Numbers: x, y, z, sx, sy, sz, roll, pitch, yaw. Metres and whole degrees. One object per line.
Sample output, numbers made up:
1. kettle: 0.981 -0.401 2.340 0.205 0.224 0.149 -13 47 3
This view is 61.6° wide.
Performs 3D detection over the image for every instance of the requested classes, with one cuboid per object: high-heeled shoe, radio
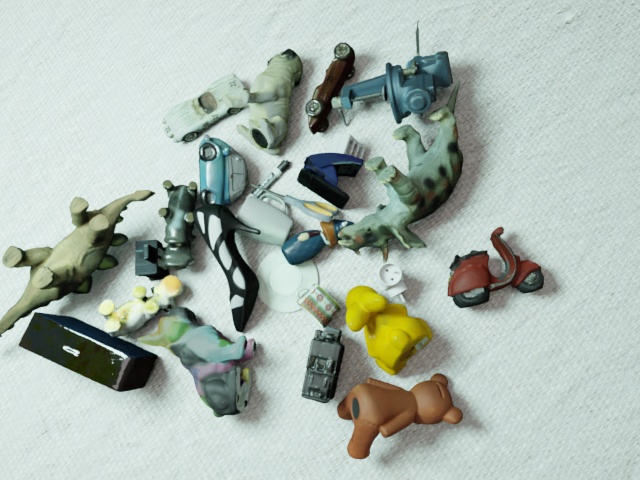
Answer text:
1. high-heeled shoe: -0.194 0.056 1.054 0.145 0.086 0.248 13 103 11
2. radio: -0.443 0.216 1.045 0.230 0.131 0.073 22 81 10

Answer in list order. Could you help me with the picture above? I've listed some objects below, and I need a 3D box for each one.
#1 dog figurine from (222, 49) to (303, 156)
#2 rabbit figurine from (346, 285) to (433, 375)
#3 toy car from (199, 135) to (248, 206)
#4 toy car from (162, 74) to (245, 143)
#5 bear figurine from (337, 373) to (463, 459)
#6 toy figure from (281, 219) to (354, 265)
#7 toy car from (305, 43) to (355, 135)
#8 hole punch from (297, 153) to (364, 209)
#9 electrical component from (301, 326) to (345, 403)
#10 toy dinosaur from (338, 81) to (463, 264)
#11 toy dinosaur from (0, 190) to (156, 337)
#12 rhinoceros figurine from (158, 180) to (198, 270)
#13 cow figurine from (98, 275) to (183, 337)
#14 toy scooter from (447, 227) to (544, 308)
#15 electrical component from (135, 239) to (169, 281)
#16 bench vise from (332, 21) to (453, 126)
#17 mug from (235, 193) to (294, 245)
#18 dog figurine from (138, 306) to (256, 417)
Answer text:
1. dog figurine: -0.085 -0.294 1.146 0.121 0.172 0.190 17 48 44
2. rabbit figurine: 0.104 0.152 1.000 0.122 0.162 0.173 -46 59 8
3. toy car: -0.200 -0.136 1.113 0.103 0.109 0.161 -3 86 -12
4. toy car: -0.252 -0.285 1.172 0.202 0.056 0.073 -32 76 -2
5. bear figurine: 0.146 0.311 0.979 0.196 0.131 0.120 4 39 -22
6. toy figure: -0.002 -0.003 1.074 0.154 0.064 0.058 -28 80 -10
7. toy car: 0.018 -0.318 1.132 0.053 0.089 0.202 25 83 11
8. hole punch: 0.021 -0.132 1.073 0.116 0.142 0.092 30 84 -2
9. electrical component: 0.009 0.229 0.998 0.058 0.115 0.134 12 81 6
10. toy dinosaur: 0.206 -0.122 1.051 0.405 0.131 0.192 -45 120 -17
11. toy dinosaur: -0.505 0.056 1.053 0.471 0.198 0.105 -39 77 -3
12. rhinoceros figurine: -0.289 -0.033 1.095 0.073 0.112 0.190 3 63 -12
13. cow figurine: -0.351 0.136 1.082 0.167 0.098 0.068 -26 70 -19
14. toy scooter: 0.321 0.049 1.023 0.184 0.075 0.135 -14 77 0
15. electrical component: -0.343 0.038 1.080 0.048 0.119 0.075 -5 80 5
16. bench vise: 0.143 -0.312 1.085 0.241 0.128 0.224 -9 47 17
17. mug: -0.104 -0.040 1.097 0.107 0.080 0.109 26 53 5
18. dog figurine: -0.240 0.230 1.035 0.219 0.108 0.191 6 81 13
